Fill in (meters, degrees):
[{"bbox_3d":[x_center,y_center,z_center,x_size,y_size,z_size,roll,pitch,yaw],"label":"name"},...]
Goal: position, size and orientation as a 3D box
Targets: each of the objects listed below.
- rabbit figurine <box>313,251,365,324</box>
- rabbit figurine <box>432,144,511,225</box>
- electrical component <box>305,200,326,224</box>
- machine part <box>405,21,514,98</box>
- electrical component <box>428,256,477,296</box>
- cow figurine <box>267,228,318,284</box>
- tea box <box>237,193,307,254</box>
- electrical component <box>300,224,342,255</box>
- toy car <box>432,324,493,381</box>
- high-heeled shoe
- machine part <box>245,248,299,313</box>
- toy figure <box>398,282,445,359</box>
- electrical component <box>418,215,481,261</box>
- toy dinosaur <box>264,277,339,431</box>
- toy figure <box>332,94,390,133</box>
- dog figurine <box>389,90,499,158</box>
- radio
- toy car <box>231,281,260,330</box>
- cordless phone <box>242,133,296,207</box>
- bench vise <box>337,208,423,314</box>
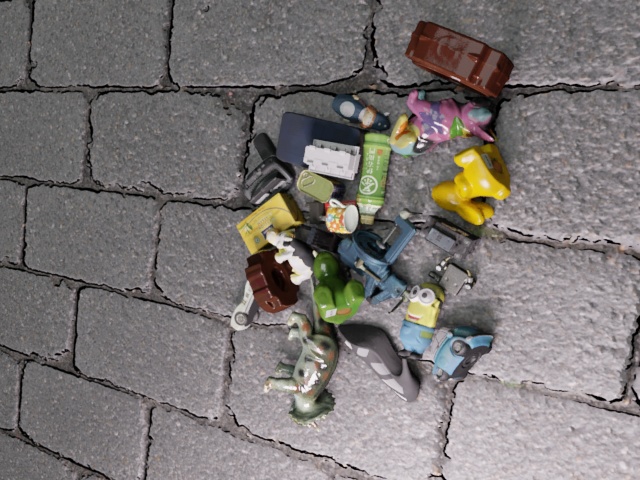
[{"bbox_3d":[0.037,0.111,1.339,0.121,0.159,0.170,-15,58,-3],"label":"rabbit figurine"},{"bbox_3d":[0.337,-0.115,1.209,0.173,0.122,0.162,-30,88,40],"label":"rabbit figurine"},{"bbox_3d":[-0.009,-0.073,1.408,0.094,0.021,0.063,5,97,55],"label":"electrical component"},{"bbox_3d":[0.297,-0.380,1.146,0.202,0.201,0.087,33,110,22],"label":"machine part"},{"bbox_3d":[0.311,0.085,1.254,0.102,0.045,0.078,41,109,20],"label":"electrical component"},{"bbox_3d":[-0.065,0.028,1.403,0.098,0.068,0.167,-25,115,21],"label":"cow figurine"},{"bbox_3d":[-0.134,-0.044,1.468,0.169,0.068,0.098,-36,76,24],"label":"tea box"},{"bbox_3d":[-0.003,-0.004,1.394,0.119,0.074,0.047,17,86,22],"label":"electrical component"},{"bbox_3d":[0.313,0.248,1.241,0.161,0.109,0.103,-61,42,29],"label":"toy car"},{"bbox_3d":[0.147,0.307,1.357,0.249,0.086,0.145,25,136,42],"label":"high-heeled shoe"},{"bbox_3d":[-0.122,0.106,1.416,0.056,0.179,0.179,-25,81,24],"label":"machine part"},{"bbox_3d":[0.237,0.188,1.264,0.082,0.089,0.180,13,91,21],"label":"toy figure"},{"bbox_3d":[0.289,-0.007,1.211,0.115,0.134,0.058,32,106,25],"label":"electrical component"},{"bbox_3d":[-0.017,0.315,1.407,0.192,0.131,0.404,20,95,8],"label":"toy dinosaur"},{"bbox_3d":[0.102,-0.312,1.337,0.155,0.058,0.064,32,145,21],"label":"toy figure"},{"bbox_3d":[0.288,-0.248,1.215,0.219,0.108,0.191,29,107,19],"label":"dog figurine"},{"bbox_3d":[0.002,-0.243,1.383,0.230,0.073,0.131,20,102,27],"label":"radio"},{"bbox_3d":[-0.189,0.163,1.504,0.056,0.073,0.201,31,106,22],"label":"toy car"},{"bbox_3d":[-0.164,-0.195,1.481,0.146,0.088,0.184,-39,64,24],"label":"cordless phone"},{"bbox_3d":[0.161,0.035,1.287,0.224,0.129,0.240,46,121,23],"label":"bench vise"}]
